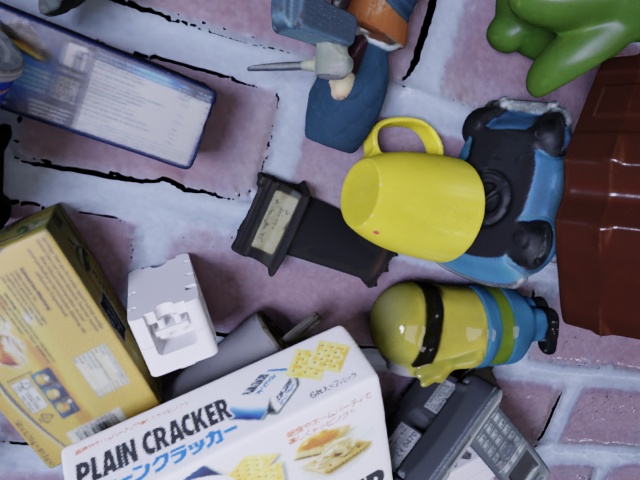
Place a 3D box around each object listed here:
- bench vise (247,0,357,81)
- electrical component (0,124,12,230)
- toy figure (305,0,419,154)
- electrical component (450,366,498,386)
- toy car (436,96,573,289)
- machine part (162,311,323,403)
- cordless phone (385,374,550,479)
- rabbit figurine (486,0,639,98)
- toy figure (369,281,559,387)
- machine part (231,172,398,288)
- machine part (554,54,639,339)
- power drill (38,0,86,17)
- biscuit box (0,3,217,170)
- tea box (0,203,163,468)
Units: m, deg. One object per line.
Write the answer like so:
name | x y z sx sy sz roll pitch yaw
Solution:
bench vise | -0.003 -0.221 0.312 0.223 0.129 0.240 -5 102 -48
electrical component | -0.267 -0.044 0.344 0.119 0.048 0.074 1 109 -19
toy figure | 0.035 -0.142 0.404 0.058 0.064 0.154 19 104 -14
electrical component | 0.158 0.149 0.576 0.063 0.021 0.094 -37 116 -3
toy car | 0.171 -0.038 0.477 0.103 0.109 0.161 12 94 -47
machine part | -0.094 0.141 0.457 0.243 0.079 0.079 -40 117 -2
cordless phone | 0.147 0.228 0.527 0.146 0.089 0.184 -48 114 -16
rabbit figurine | 0.206 -0.184 0.387 0.159 0.170 0.121 -31 116 -7
toy figure | 0.135 0.079 0.512 0.180 0.082 0.089 -5 92 -9
machine part | -0.001 -0.001 0.459 0.139 0.039 0.084 18 94 -22
machine part | 0.268 -0.034 0.449 0.201 0.087 0.201 -56 140 -30
power drill | -0.167 -0.249 0.287 0.232 0.086 0.207 -42 121 -1
biscuit box | -0.174 -0.108 0.345 0.202 0.063 0.059 18 103 -23
tea box | -0.198 0.071 0.399 0.098 0.068 0.169 -24 114 -10
